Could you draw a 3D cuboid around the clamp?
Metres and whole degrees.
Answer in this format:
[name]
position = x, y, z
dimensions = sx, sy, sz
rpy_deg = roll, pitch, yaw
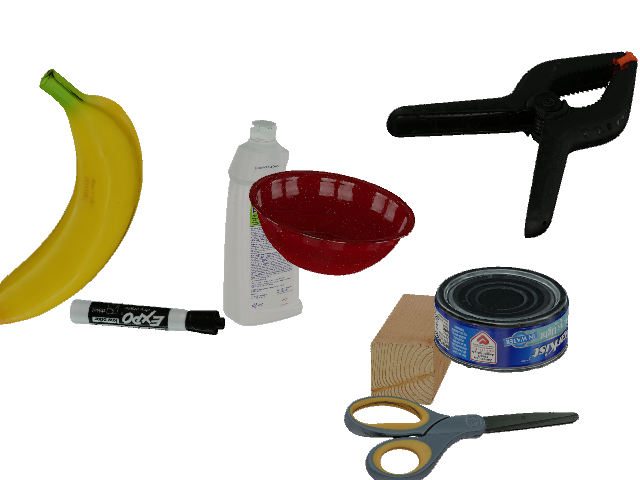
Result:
[clamp]
position = 0.181, -0.088, 0.840
dimensions = 0.209, 0.036, 0.165
rpy_deg = -25, 52, -19

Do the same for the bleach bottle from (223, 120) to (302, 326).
[bleach bottle]
position = -0.068, -0.024, 1.315
dimensions = 0.102, 0.251, 0.068
rpy_deg = -12, 26, -35

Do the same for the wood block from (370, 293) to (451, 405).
[wood block]
position = 0.143, 0.156, 1.579
dimensions = 0.091, 0.090, 0.205
rpy_deg = 4, 18, 16

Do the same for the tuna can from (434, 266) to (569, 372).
[tuna can]
position = 0.116, 0.049, 0.683
dimensions = 0.086, 0.034, 0.086
rpy_deg = -3, 23, 1

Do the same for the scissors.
[scissors]
position = 0.119, 0.168, 0.882
dimensions = 0.201, 0.016, 0.096
rpy_deg = 7, 41, 0

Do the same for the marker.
[marker]
position = -0.133, 0.059, 0.820
dimensions = 0.121, 0.020, 0.020
rpy_deg = 4, 1, 10

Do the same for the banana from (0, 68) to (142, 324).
[banana]
position = -0.147, -0.015, 0.628
dimensions = 0.069, 0.198, 0.037
rpy_deg = 19, 37, -10

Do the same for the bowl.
[bowl]
position = 0.007, -0.012, 1.030
dimensions = 0.162, 0.055, 0.162
rpy_deg = 9, 26, -4
